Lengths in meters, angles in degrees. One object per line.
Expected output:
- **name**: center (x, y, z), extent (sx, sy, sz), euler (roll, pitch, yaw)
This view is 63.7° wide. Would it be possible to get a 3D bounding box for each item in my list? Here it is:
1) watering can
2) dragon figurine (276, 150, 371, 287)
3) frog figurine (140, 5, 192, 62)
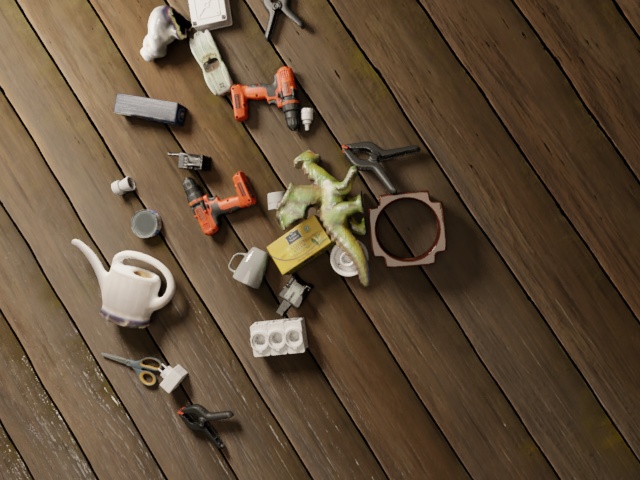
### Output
- **watering can**: center (-0.597, 0.133, 1.531), extent (0.348, 0.104, 0.223), euler (17, 95, 8)
- **dragon figurine**: center (0.004, -0.070, 1.390), extent (0.243, 0.120, 0.417), euler (-4, 68, 3)
- **frog figurine**: center (-0.469, -0.600, 1.495), extent (0.158, 0.121, 0.140), euler (-21, 56, 18)
